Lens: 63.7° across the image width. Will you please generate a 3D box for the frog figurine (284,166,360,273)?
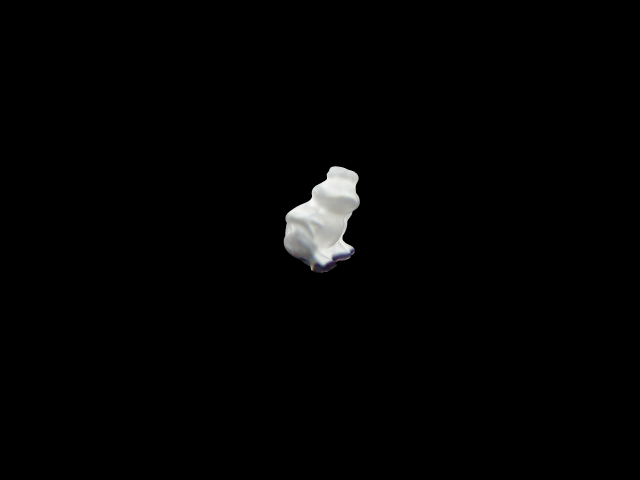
[{"bbox_3d":[0.003,-0.043,0.850,0.138,0.157,0.123,-12,18,-38],"label":"frog figurine"}]
